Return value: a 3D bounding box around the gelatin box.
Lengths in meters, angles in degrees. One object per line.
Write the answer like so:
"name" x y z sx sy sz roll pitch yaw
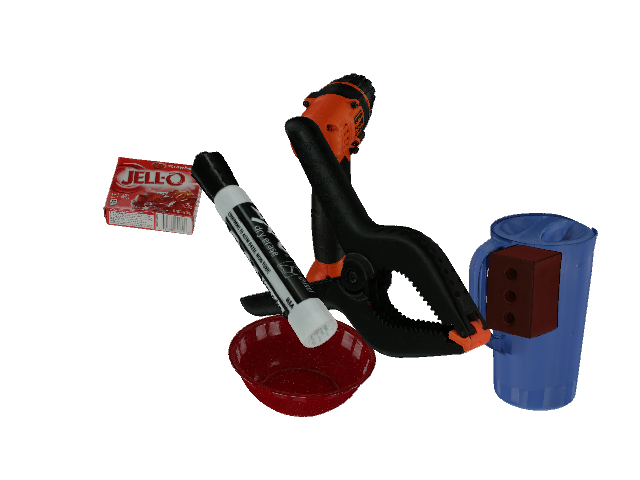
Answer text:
"gelatin box" -0.166 -0.046 1.067 0.089 0.073 0.030 7 -43 -1

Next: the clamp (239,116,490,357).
"clamp" 0.031 0.012 0.760 0.210 0.165 0.036 24 25 35

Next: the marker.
"marker" -0.030 0.000 0.516 0.020 0.121 0.020 -26 -31 -17

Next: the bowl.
"bowl" -0.021 0.145 1.178 0.162 0.055 0.162 3 28 -2

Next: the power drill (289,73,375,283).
"power drill" 0.017 -0.048 0.961 0.057 0.188 0.184 2 22 15

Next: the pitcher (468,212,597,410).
"pitcher" 0.274 0.094 1.383 0.149 0.243 0.144 5 19 16

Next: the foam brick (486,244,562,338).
"foam brick" 0.194 0.048 1.021 0.053 0.078 0.051 12 19 41
